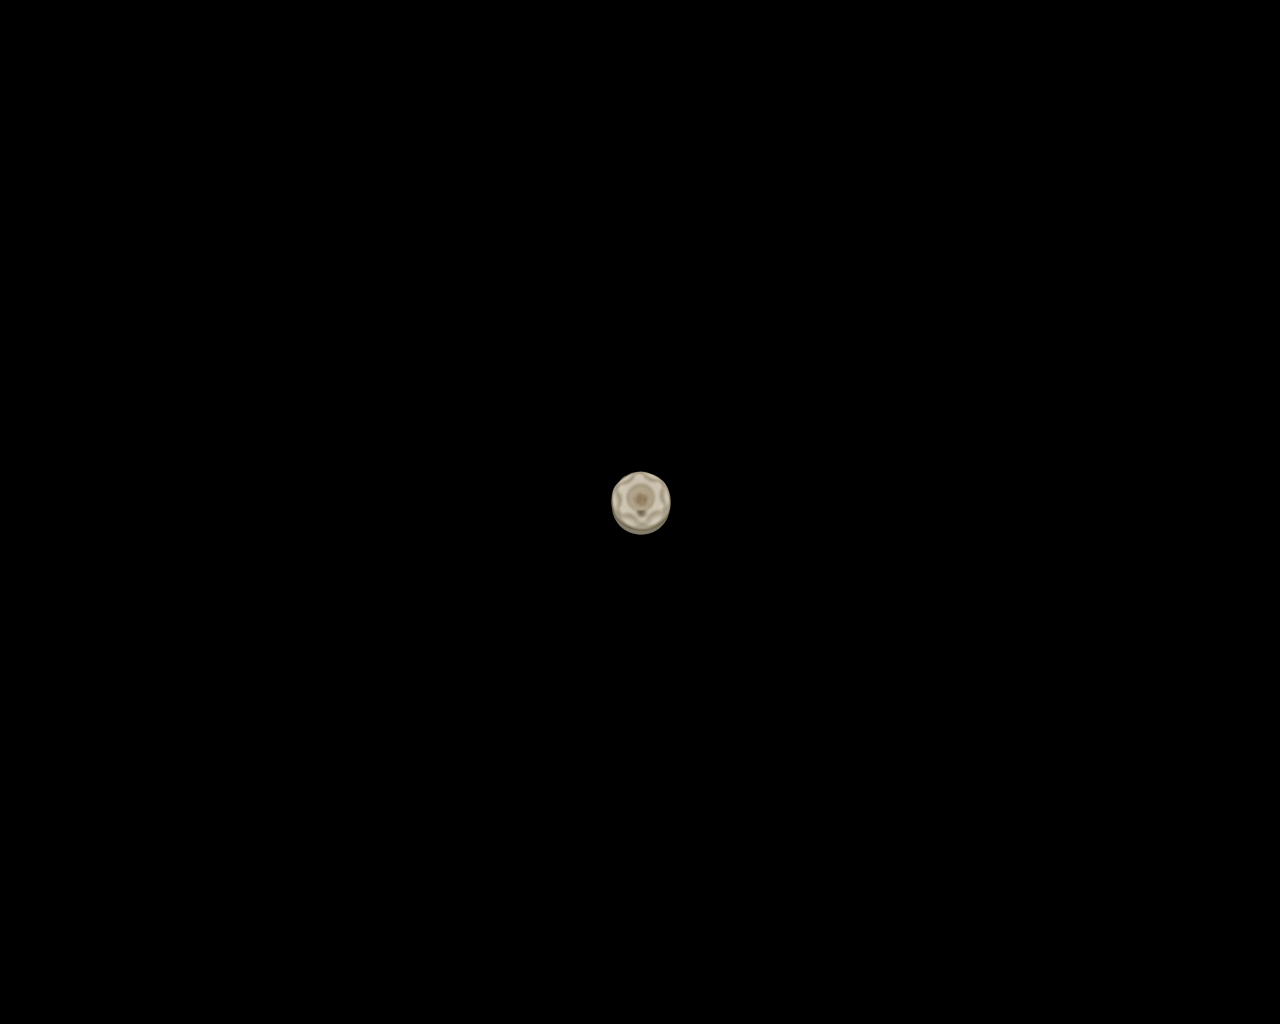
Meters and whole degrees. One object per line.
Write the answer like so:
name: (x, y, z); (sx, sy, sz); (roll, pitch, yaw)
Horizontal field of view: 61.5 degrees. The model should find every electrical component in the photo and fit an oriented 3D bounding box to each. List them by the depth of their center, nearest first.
electrical component: (0.001, -0.003, 0.650); (0.035, 0.035, 0.061); (0, -12, 0)
